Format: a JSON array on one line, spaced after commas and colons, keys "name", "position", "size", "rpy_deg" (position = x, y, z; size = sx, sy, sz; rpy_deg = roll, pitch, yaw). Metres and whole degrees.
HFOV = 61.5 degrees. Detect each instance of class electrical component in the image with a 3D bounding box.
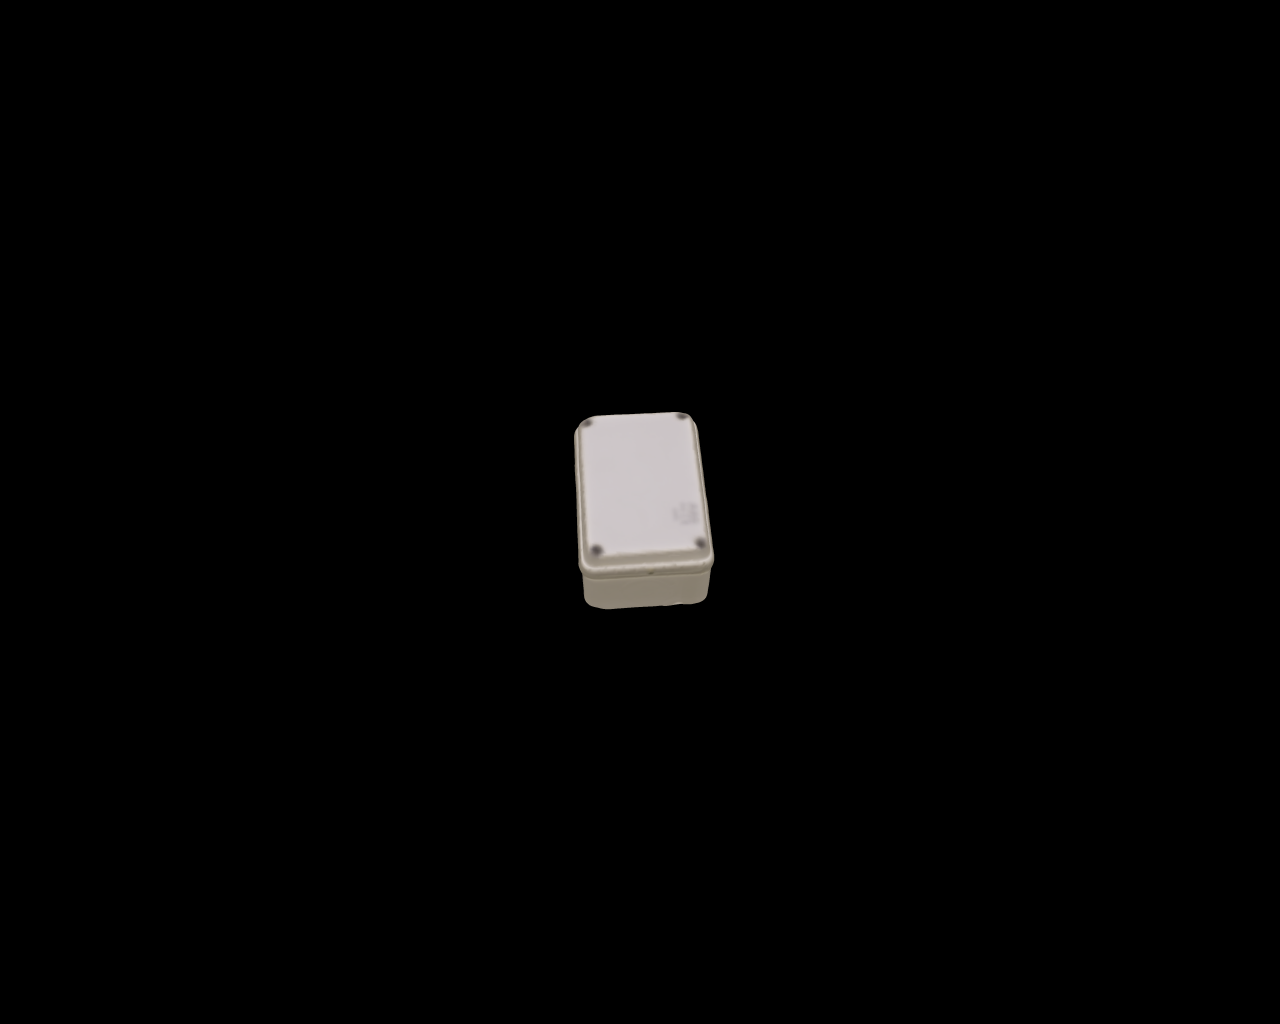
[{"name": "electrical component", "position": [0.001, -0.003, 0.650], "size": [0.078, 0.113, 0.057], "rpy_deg": [-3, -36, -2]}]
